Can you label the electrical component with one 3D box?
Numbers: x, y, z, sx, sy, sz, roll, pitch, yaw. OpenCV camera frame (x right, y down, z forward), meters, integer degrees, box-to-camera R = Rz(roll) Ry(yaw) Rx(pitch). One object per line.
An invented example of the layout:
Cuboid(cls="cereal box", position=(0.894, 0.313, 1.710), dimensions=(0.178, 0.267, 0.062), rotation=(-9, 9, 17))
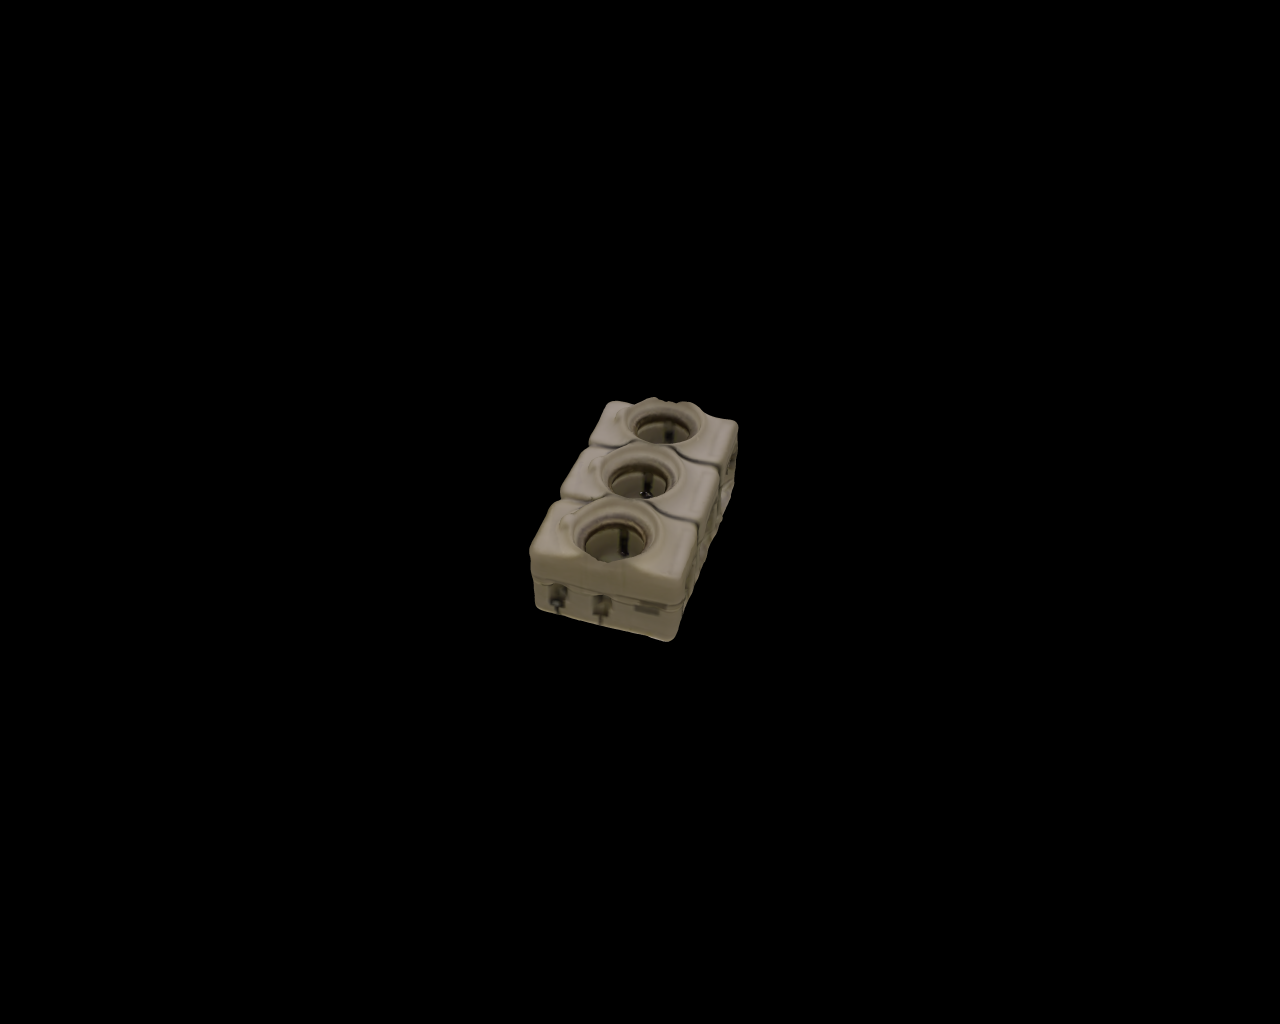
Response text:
Cuboid(cls="electrical component", position=(0.001, -0.003, 0.650), dimensions=(0.089, 0.061, 0.150), rotation=(11, 43, 12))
